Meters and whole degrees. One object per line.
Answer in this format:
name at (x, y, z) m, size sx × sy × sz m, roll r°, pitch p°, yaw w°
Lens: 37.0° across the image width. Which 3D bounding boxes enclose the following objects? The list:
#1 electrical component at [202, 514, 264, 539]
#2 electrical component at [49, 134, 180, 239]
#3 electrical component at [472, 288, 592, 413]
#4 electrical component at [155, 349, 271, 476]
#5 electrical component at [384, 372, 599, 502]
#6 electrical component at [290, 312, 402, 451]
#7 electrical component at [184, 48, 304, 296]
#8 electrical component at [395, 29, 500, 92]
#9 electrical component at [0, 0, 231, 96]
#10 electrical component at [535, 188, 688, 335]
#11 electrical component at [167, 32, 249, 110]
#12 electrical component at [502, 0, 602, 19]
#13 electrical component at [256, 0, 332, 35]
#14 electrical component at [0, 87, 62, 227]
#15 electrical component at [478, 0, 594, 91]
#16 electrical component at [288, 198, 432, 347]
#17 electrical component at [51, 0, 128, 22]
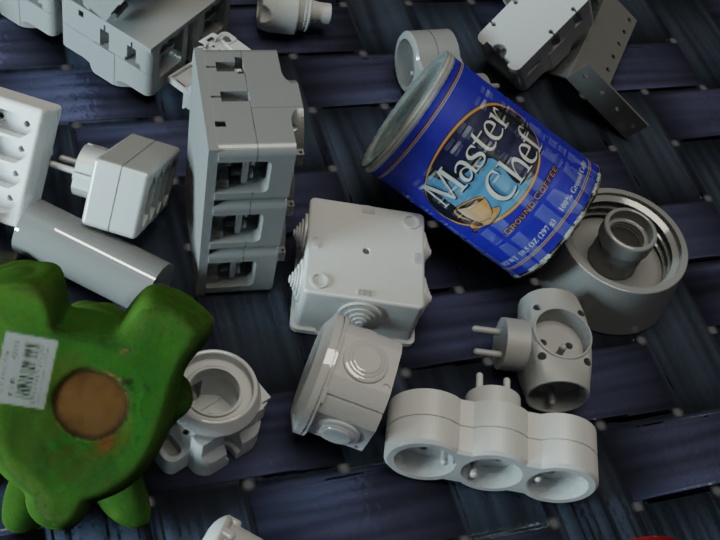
electrical component at (-0.065, 0.173, 0.613) m, size 0.062 × 0.048 × 0.048 m, roll 29°, pitch 52°, yaw 0°
electrical component at (-0.174, -0.064, 0.741) m, size 0.076 × 0.047 × 0.083 m, roll 17°, pitch 19°, yaw 0°
electrical component at (0.117, 0.053, 0.746) m, size 0.079 × 0.044 × 0.077 m, roll 8°, pitch 52°, yaw -8°
electrical component at (-0.092, 0.085, 0.663) m, size 0.078 × 0.057 × 0.058 m, roll -30°, pitch 65°, yaw -30°
electrical component at (0.086, 0.099, 0.699) m, size 0.138 × 0.052 × 0.073 m, roll 11°, pitch 52°, yaw -5°
electrical component at (-0.010, 0.071, 0.681) m, size 0.051 × 0.080 × 0.080 m, roll 21°, pitch 51°, yaw -5°
electrical component at (-0.079, -0.063, 0.719) m, size 0.062 × 0.150 × 0.089 m, roll -3°, pitch 55°, yaw -14°
electrical component at (0.084, -0.141, 0.881) m, size 0.074 × 0.052 × 0.138 m, roll -7°, pitch 56°, yaw -19°
electrical component at (-0.209, -0.226, 0.869) m, size 0.186 × 0.060 × 0.105 m, roll 33°, pitch 53°, yaw 12°
electrical component at (0.191, -0.013, 0.803) m, size 0.108 × 0.060 × 0.108 m, roll 7°, pitch 53°, yaw -9°
electrical component at (-0.104, -0.144, 0.830) m, size 0.081 × 0.063 × 0.042 m, roll 37°, pitch 53°, yaw 15°
electrical component at (0.172, -0.265, 0.968) m, size 0.099 × 0.099 × 0.064 m, roll 21°, pitch 45°, yaw 2°
electrical component at (-0.056, -0.221, 0.913) m, size 0.062 × 0.043 × 0.043 m, roll 4°, pitch 53°, yaw -13°
electrical component at (-0.239, -0.081, 0.750) m, size 0.047 × 0.083 × 0.075 m, roll 17°, pitch 14°, yaw 0°
electrical component at (0.153, -0.206, 0.926) m, size 0.089 × 0.056 × 0.050 m, roll -45°, pitch 70°, yaw 3°
electrical component at (0.000, 0.000, 0.756) m, size 0.100 × 0.048 × 0.099 m, roll 8°, pitch 53°, yaw -8°
electrical component at (-0.174, -0.246, 0.807) m, size 0.063 × 0.079 × 0.121 m, roll 43°, pitch 50°, yaw -17°
